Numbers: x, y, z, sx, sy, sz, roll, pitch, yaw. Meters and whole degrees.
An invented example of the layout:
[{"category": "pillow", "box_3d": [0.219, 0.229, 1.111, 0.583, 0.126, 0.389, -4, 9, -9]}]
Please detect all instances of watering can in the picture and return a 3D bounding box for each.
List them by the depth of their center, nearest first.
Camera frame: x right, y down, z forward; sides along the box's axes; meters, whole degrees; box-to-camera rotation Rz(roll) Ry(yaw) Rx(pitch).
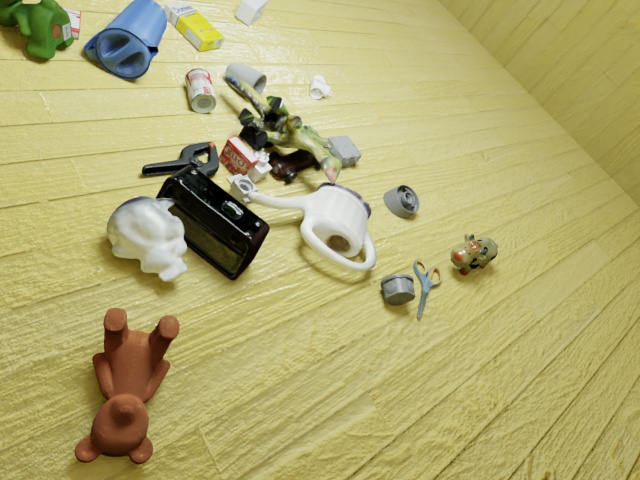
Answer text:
[{"category": "watering can", "box_3d": [0.004, -0.062, 1.237, 0.346, 0.102, 0.230, 35, 40, -12]}]

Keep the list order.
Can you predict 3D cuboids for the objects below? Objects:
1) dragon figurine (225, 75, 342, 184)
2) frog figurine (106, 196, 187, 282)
[{"category": "dragon figurine", "box_3d": [-0.077, -0.294, 1.355, 0.241, 0.121, 0.417, 18, 29, -52]}, {"category": "frog figurine", "box_3d": [-0.318, 0.004, 0.958, 0.138, 0.120, 0.162, -18, 71, -8]}]
